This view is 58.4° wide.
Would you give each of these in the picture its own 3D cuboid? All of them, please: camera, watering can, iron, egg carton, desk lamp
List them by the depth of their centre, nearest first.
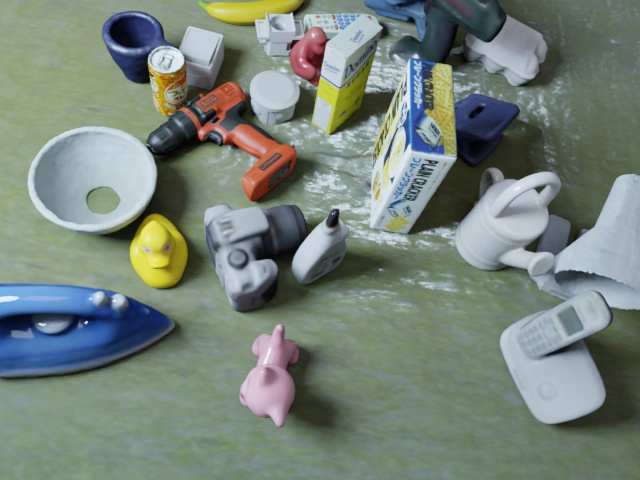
[{"bbox_3d":[-0.311,0.088,0.688,0.258,0.141,0.118,-2,64,-12],"label":"iron"},{"bbox_3d":[-0.081,0.005,0.795,0.137,0.101,0.143,-17,68,-18],"label":"camera"},{"bbox_3d":[0.390,0.014,0.815,0.118,0.213,0.203,25,62,2],"label":"desk lamp"},{"bbox_3d":[0.282,-0.031,0.828,0.101,0.194,0.172,-32,73,-22],"label":"watering can"},{"bbox_3d":[0.346,-0.359,1.071,0.150,0.069,0.107,30,63,5],"label":"egg carton"}]

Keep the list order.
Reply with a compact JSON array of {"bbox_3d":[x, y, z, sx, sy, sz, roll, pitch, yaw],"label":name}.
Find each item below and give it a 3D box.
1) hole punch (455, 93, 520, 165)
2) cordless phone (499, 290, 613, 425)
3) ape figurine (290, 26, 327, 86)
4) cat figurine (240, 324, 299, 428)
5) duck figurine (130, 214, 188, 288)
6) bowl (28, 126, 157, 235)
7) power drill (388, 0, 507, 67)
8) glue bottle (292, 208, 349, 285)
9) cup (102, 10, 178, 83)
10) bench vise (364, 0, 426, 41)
[{"bbox_3d":[0.263,-0.198,0.964,0.101,0.091,0.109,41,64,11],"label":"hole punch"},{"bbox_3d":[0.329,0.153,0.751,0.094,0.185,0.147,-16,68,-17],"label":"cordless phone"},{"bbox_3d":[-0.012,-0.321,0.973,0.076,0.092,0.078,41,64,11],"label":"ape figurine"},{"bbox_3d":[-0.060,0.167,0.709,0.067,0.117,0.128,12,63,-4],"label":"cat figurine"},{"bbox_3d":[-0.221,0.004,0.777,0.077,0.086,0.104,-8,66,-14],"label":"duck figurine"},{"bbox_3d":[-0.311,-0.072,0.804,0.167,0.074,0.167,4,63,-8],"label":"bowl"},{"bbox_3d":[0.191,-0.384,0.976,0.229,0.208,0.076,33,63,7],"label":"power drill"},{"bbox_3d":[0.007,0.003,0.771,0.078,0.173,0.037,-28,72,-21],"label":"glue bottle"},{"bbox_3d":[-0.278,-0.293,0.908,0.117,0.095,0.092,20,62,0],"label":"cup"},{"bbox_3d":[0.195,-0.470,1.013,0.207,0.219,0.121,12,62,-4],"label":"bench vise"}]
